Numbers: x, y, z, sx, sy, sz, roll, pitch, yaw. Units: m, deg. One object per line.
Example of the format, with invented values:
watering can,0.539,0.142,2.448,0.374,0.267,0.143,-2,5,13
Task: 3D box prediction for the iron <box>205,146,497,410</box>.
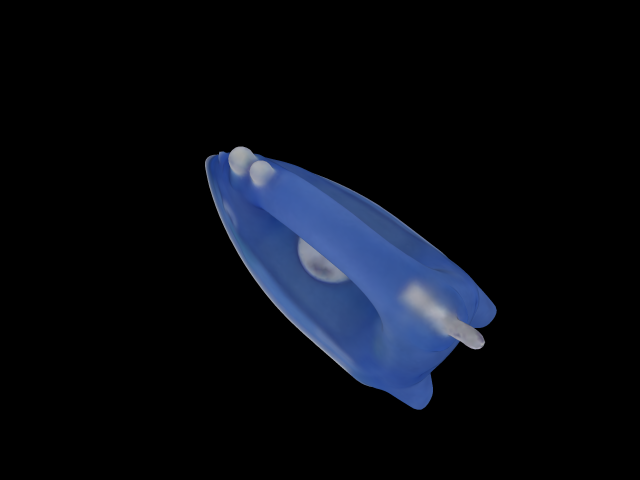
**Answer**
iron,0.004,0.001,0.400,0.258,0.141,0.119,38,81,8
